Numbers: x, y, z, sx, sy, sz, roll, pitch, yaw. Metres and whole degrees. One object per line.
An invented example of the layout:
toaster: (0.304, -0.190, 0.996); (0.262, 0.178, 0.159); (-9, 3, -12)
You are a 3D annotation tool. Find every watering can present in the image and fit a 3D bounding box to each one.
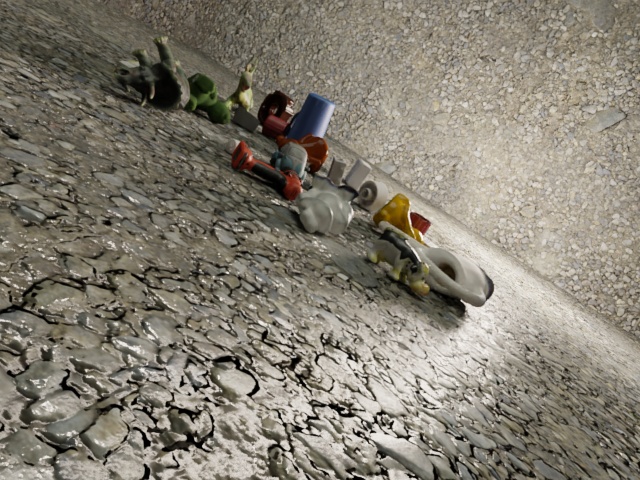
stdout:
watering can: (0.309, 0.063, 1.330); (0.222, 0.103, 0.354); (21, 19, -41)

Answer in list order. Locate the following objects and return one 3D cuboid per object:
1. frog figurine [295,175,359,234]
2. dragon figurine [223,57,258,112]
frog figurine: (0.004, -0.059, 1.177); (0.136, 0.120, 0.163); (38, 48, -13)
dragon figurine: (-0.295, -0.620, 2.086); (0.122, 0.240, 0.417); (24, 17, -12)
